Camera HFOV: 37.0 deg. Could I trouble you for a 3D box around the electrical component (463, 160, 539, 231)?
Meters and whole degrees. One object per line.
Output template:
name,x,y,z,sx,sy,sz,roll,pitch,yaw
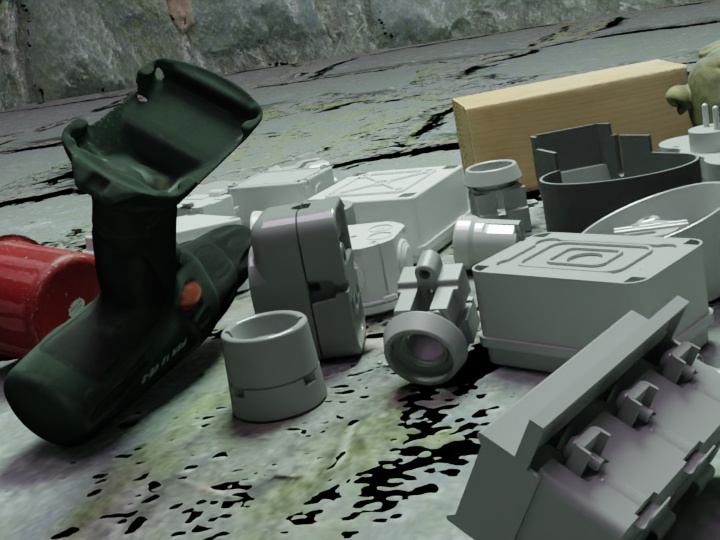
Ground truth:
electrical component,0.111,-0.059,0.881,0.066,0.055,0.048,-12,15,-4

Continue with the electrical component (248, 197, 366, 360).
electrical component,-0.034,0.007,0.673,0.059,0.095,0.053,-8,16,7

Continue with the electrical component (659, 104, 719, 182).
electrical component,0.285,-0.097,0.866,0.052,0.073,0.138,-12,16,-5

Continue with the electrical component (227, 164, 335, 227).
electrical component,-0.074,-0.058,0.991,0.096,0.061,0.062,-2,18,29

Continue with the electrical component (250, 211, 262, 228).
electrical component,-0.062,-0.032,0.924,0.055,0.045,0.045,-8,16,8

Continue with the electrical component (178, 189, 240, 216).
electrical component,-0.163,-0.036,0.970,0.121,0.063,0.079,4,21,41

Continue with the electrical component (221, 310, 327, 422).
electrical component,-0.050,0.053,0.612,0.055,0.047,0.055,-10,16,3

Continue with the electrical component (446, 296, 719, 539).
electrical component,0.097,0.069,0.414,0.063,0.078,0.121,33,37,26

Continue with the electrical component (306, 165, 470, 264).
electrical component,0.022,-0.046,0.894,0.109,0.056,0.109,-2,18,29

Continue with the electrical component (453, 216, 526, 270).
electrical component,0.095,-0.020,0.788,0.046,0.040,0.040,2,19,21

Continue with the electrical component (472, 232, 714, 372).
electrical component,0.128,0.019,0.596,0.113,0.057,0.078,5,22,44

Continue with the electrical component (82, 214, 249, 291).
electrical component,-0.151,-0.006,0.844,0.113,0.057,0.078,-15,15,-41

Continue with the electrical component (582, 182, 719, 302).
electrical component,0.181,-0.014,0.661,0.099,0.064,0.099,-10,16,3

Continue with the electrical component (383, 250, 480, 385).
electrical component,0.041,0.032,0.609,0.048,0.066,0.055,-4,37,23

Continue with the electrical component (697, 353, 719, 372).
electrical component,0.149,0.051,0.512,0.061,0.035,0.035,2,20,31

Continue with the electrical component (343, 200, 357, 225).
electrical component,-0.017,-0.020,0.815,0.044,0.065,0.044,-9,19,3

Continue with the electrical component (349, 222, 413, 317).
electrical component,0.000,0.000,0.758,0.080,0.051,0.080,-10,16,3

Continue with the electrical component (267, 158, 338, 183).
electrical component,-0.060,-0.078,1.061,0.057,0.058,0.078,-13,16,-18
